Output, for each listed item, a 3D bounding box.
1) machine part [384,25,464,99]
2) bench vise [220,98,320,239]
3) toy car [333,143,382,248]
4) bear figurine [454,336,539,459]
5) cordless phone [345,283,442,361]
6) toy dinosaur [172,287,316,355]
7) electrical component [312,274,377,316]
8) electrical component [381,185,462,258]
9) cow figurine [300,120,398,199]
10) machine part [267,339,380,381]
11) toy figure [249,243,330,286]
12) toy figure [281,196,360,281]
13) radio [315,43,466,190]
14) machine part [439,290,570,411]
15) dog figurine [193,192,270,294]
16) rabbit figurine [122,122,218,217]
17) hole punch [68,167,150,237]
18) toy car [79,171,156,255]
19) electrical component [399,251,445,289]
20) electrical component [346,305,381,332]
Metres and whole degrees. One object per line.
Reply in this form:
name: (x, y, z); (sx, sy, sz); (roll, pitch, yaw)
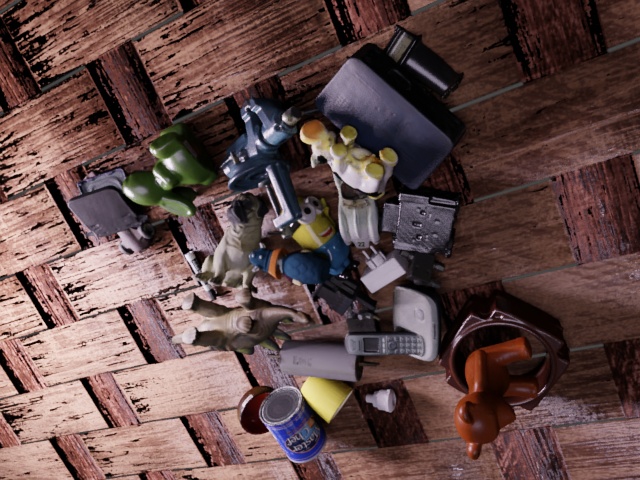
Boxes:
machine part: (0.165, -0.282, 0.876); (0.139, 0.039, 0.084); (33, 110, 4)
bench vise: (-0.083, -0.124, 0.962); (0.224, 0.129, 0.240); (-27, 79, 34)
toy car: (0.067, -0.081, 0.977); (0.074, 0.056, 0.201); (-2, 106, 19)
bear figurine: (0.291, 0.257, 0.884); (0.132, 0.196, 0.120); (-11, 106, 21)
cordless phone: (0.136, 0.157, 1.025); (0.184, 0.089, 0.146); (-4, 112, 4)
toy dinosaur: (-0.189, 0.184, 1.107); (0.472, 0.105, 0.198); (-10, 152, 36)
electrical component: (0.051, 0.110, 1.064); (0.119, 0.075, 0.047); (31, 119, -1)
electrical component: (0.180, -0.036, 0.967); (0.134, 0.058, 0.114); (9, 113, 14)
cow figurine: (0.042, -0.135, 0.902); (0.167, 0.068, 0.098); (32, 154, 14)
machine part: (0.004, 0.253, 1.138); (0.243, 0.079, 0.079); (2, 113, 17)
toy figure: (-0.060, 0.048, 0.998); (0.155, 0.064, 0.057); (9, 135, 25)
toy figure: (-0.004, -0.001, 1.029); (0.089, 0.082, 0.180); (-30, 104, 26)
radio: (0.116, -0.203, 0.884); (0.229, 0.073, 0.131); (40, 139, -3)
machine part: (0.340, 0.212, 1.007); (0.201, 0.087, 0.200); (26, 118, 4)
dog figurine: (-0.171, 0.003, 1.094); (0.172, 0.121, 0.190); (2, 78, 54)
rabbit figurine: (-0.298, -0.124, 1.053); (0.170, 0.121, 0.159); (-31, 123, 12)
hole punch: (-0.433, -0.077, 1.099); (0.142, 0.092, 0.115); (-18, 132, 3)
toy car: (-0.444, -0.056, 1.165); (0.089, 0.053, 0.202); (-31, 102, 29)
electrical component: (0.186, 0.052, 0.995); (0.094, 0.063, 0.021); (23, 156, -14)
electrical component: (0.092, 0.178, 1.095); (0.078, 0.045, 0.102); (-2, 112, 17)
